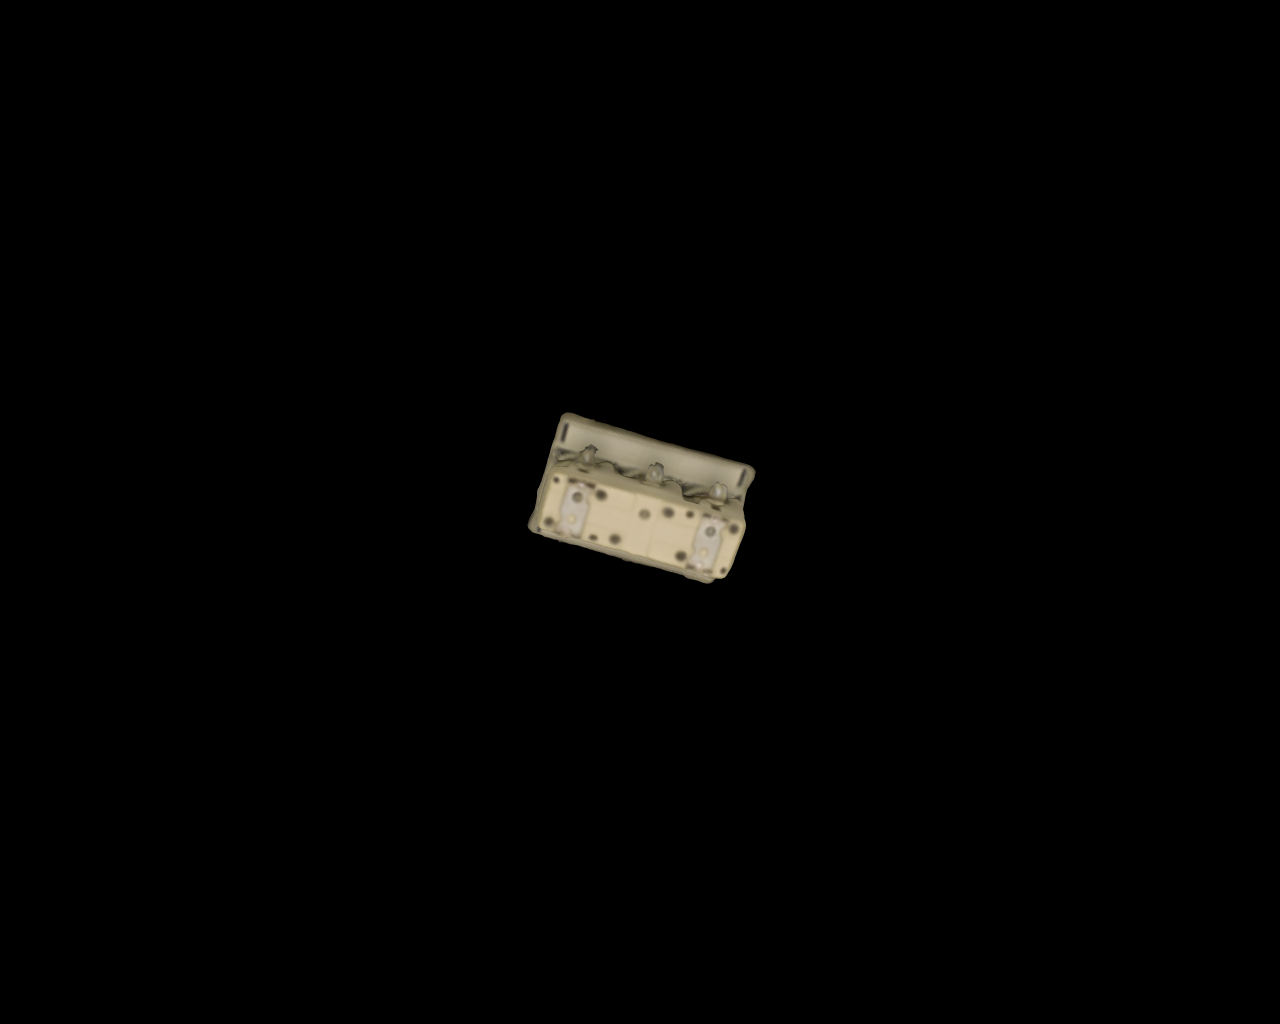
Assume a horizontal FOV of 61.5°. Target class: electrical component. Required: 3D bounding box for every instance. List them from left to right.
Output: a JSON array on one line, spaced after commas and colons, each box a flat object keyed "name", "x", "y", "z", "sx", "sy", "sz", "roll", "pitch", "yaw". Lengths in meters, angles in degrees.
[{"name": "electrical component", "x": 0.001, "y": -0.003, "z": 0.650, "sx": 0.121, "sy": 0.078, "sz": 0.063, "roll": 17, "pitch": 22, "yaw": -7}]
